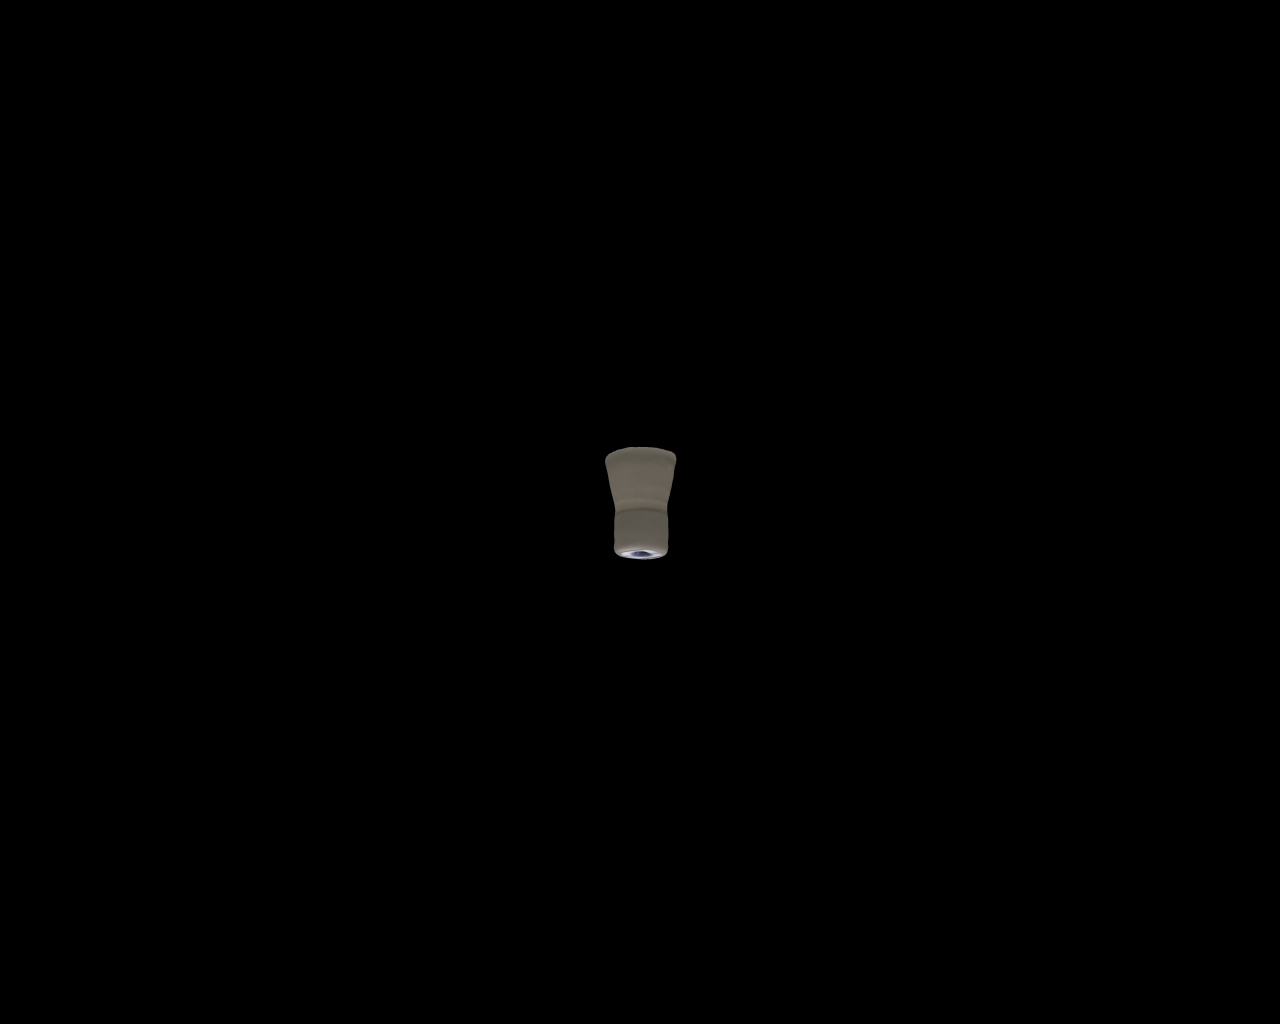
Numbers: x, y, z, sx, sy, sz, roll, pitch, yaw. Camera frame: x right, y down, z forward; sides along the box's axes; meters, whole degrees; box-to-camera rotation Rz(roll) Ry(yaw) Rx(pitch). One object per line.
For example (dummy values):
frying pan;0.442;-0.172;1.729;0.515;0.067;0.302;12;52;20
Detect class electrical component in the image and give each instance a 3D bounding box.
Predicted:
electrical component;0.001;-0.003;0.650;0.044;0.065;0.044;0;-15;0
